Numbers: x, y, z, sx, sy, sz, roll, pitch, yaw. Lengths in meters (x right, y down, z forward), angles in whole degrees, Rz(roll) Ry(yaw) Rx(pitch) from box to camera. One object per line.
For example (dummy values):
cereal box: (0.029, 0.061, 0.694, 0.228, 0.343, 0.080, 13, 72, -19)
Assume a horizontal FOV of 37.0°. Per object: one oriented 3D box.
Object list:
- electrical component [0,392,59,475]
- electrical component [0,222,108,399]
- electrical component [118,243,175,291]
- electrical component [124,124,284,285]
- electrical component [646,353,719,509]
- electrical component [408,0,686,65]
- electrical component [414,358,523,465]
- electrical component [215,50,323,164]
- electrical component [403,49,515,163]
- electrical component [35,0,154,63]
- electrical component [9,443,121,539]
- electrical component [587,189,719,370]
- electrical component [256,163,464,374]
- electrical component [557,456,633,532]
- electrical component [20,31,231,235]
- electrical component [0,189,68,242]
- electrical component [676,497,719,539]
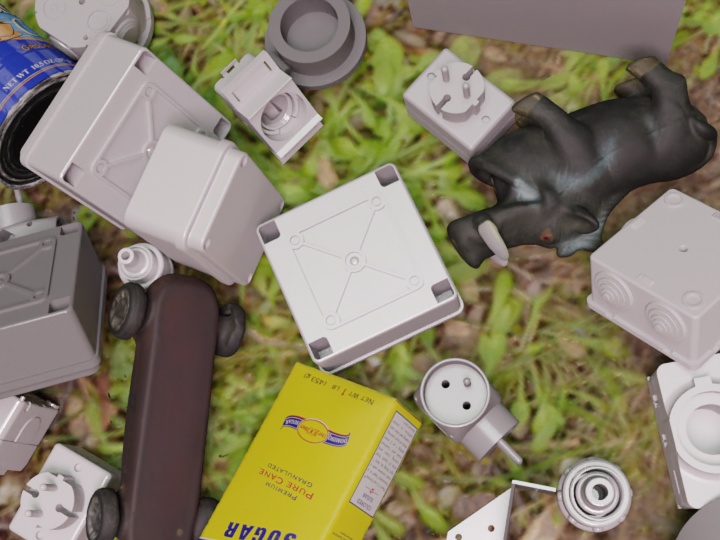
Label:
electrical component: (-0.275, 0.098, 0.755, 0.096, 0.061, 0.061, 28, 82, 14)
electrical component: (-0.228, 0.029, 0.710, 0.109, 0.056, 0.108, -15, 35, 0)
electrical component: (-0.155, -0.003, 0.761, 0.035, 0.061, 0.035, -2, 77, 8)
electrical component: (-0.102, -0.041, 0.735, 0.057, 0.113, 0.078, 20, 81, 15)
electrical component: (0.268, 0.093, 0.675, 0.150, 0.061, 0.089, -11, 76, 6)
electrical component: (0.129, -0.205, 0.743, 0.186, 0.105, 0.060, 11, 79, 11)
electrical component: (0.076, 0.096, 0.695, 0.043, 0.077, 0.079, -44, 75, -4)
electrical component: (-0.068, -0.120, 0.770, 0.042, 0.081, 0.064, -45, 47, -5)
electrical component: (0.068, -0.119, 0.747, 0.066, 0.076, 0.047, 41, 86, 15)
electrical component: (-0.202, -0.192, 0.818, 0.080, 0.051, 0.080, -2, 77, 8)
electrical component: (-0.202, 0.155, 0.723, 0.047, 0.076, 0.065, 27, 82, 14)
electrical component: (0.205, 0.002, 0.684, 0.100, 0.048, 0.100, -37, 49, -21)
electrical component: (0.000, 0.000, 0.740, 0.109, 0.056, 0.108, -25, 74, 2)
electrical component: (0.150, 0.141, 0.681, 0.048, 0.062, 0.048, -2, 76, 8)
electrical component: (-0.162, -0.091, 0.755, 0.056, 0.109, 0.108, 25, 81, 37)
electrical component: (-0.253, -0.023, 0.790, 0.077, 0.043, 0.079, -19, 75, 4)
electrical component: (0.241, 0.188, 0.644, 0.099, 0.099, 0.064, -11, 36, 6)
